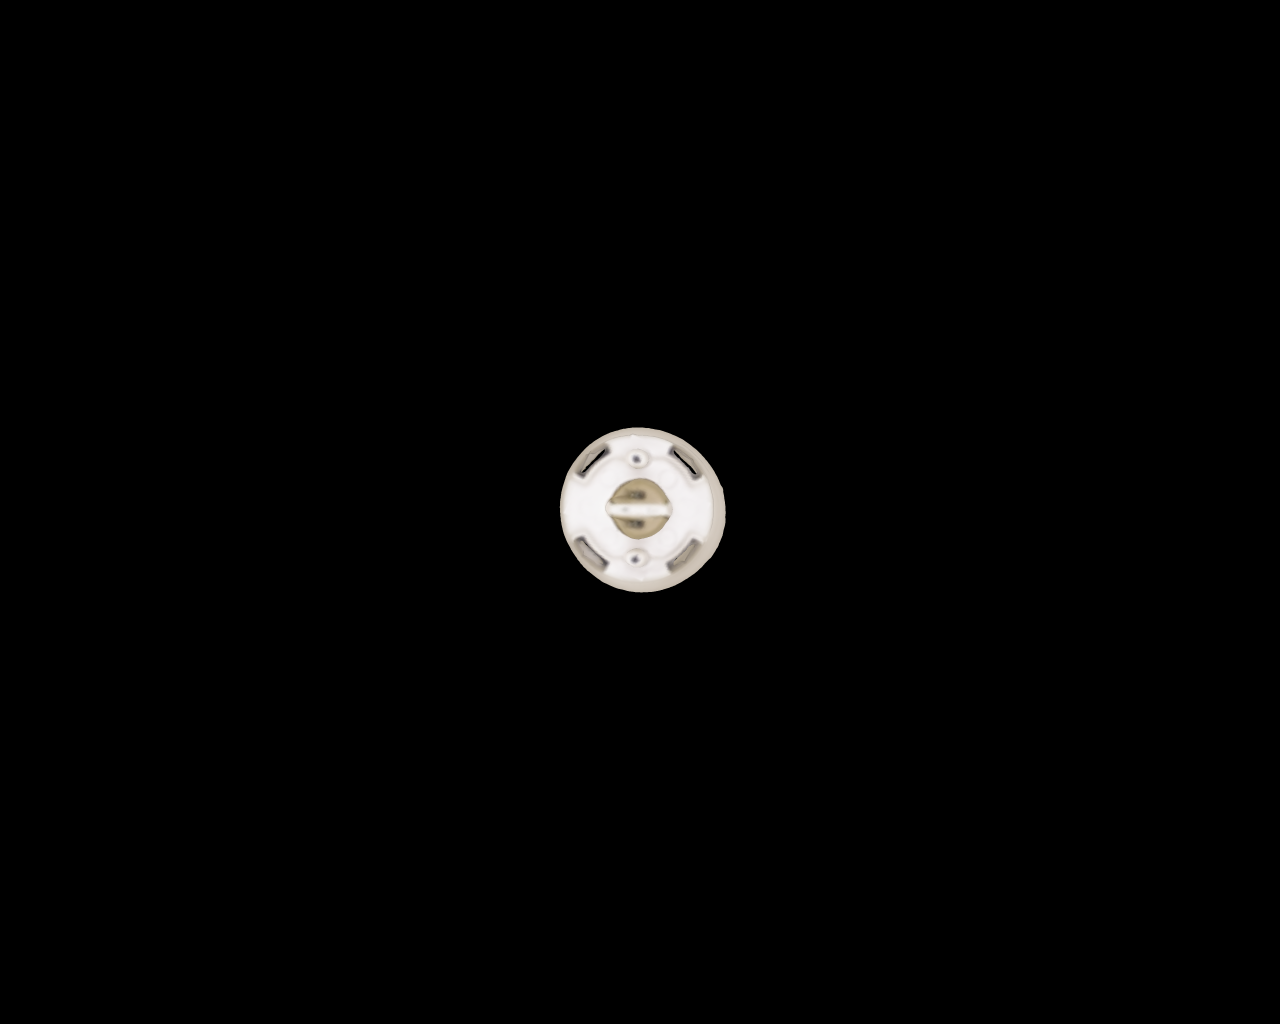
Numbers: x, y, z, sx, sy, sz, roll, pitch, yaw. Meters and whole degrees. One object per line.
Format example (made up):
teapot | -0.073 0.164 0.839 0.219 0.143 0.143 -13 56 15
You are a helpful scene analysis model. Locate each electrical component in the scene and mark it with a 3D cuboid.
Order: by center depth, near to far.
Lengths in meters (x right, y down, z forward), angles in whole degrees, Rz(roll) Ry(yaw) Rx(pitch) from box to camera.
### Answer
electrical component | 0.001 -0.003 0.650 0.099 0.099 0.064 0 4 0
